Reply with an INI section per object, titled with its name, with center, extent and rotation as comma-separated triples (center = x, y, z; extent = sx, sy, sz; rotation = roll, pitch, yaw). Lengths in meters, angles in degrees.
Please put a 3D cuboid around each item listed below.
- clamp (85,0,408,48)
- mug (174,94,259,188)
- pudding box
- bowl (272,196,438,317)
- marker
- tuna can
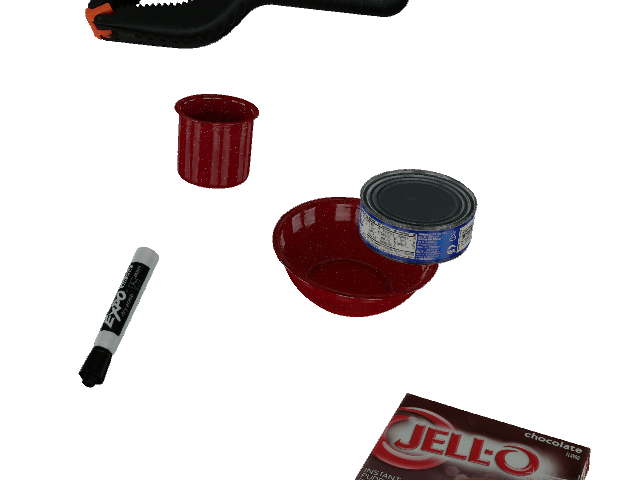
[clamp]
center = -0.055, -0.181, 0.724
extent = 0.210, 0.165, 0.036
rotation = -31, -18, -7
[mug]
center = -0.115, -0.115, 1.201
extent = 0.093, 0.081, 0.117
rotation = 10, 27, 7
[pudding box]
center = 0.082, 0.136, 0.586
extent = 0.114, 0.039, 0.089
rotation = 16, 33, 18
[bowl]
center = 0.031, 0.024, 1.037
extent = 0.162, 0.055, 0.162
rotation = 5, 37, -4
[marker]
center = -0.151, 0.057, 0.801
extent = 0.020, 0.121, 0.020
rotation = 13, -36, 9
[tuna can]
center = 0.071, -0.018, 0.787
extent = 0.086, 0.034, 0.086
rotation = 2, 32, -2
